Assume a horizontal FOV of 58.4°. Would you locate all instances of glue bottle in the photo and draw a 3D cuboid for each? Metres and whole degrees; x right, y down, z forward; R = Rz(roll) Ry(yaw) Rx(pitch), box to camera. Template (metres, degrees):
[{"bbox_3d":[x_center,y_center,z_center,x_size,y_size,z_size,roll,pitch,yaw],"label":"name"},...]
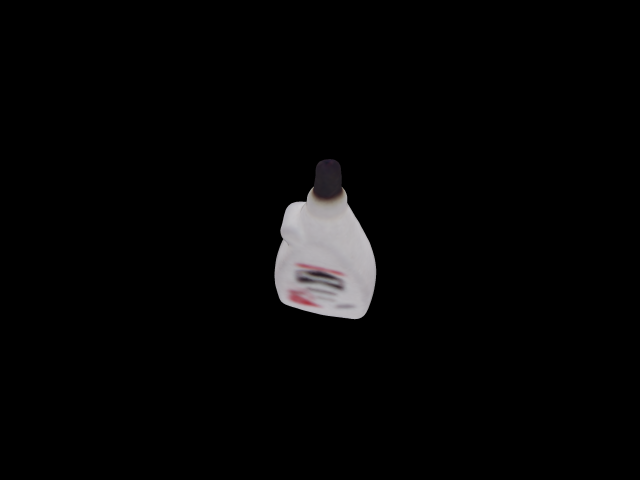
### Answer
[{"bbox_3d":[0.004,0.001,0.400,0.078,0.173,0.037,7,58,5],"label":"glue bottle"}]
